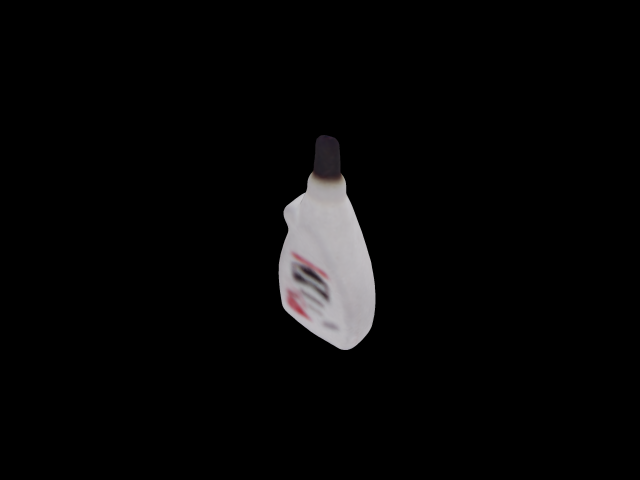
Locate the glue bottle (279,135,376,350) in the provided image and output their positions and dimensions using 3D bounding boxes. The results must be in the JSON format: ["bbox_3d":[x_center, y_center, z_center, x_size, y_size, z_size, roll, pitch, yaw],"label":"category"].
[{"bbox_3d":[0.004,0.001,0.400,0.078,0.173,0.037,27,49,27],"label":"glue bottle"}]
